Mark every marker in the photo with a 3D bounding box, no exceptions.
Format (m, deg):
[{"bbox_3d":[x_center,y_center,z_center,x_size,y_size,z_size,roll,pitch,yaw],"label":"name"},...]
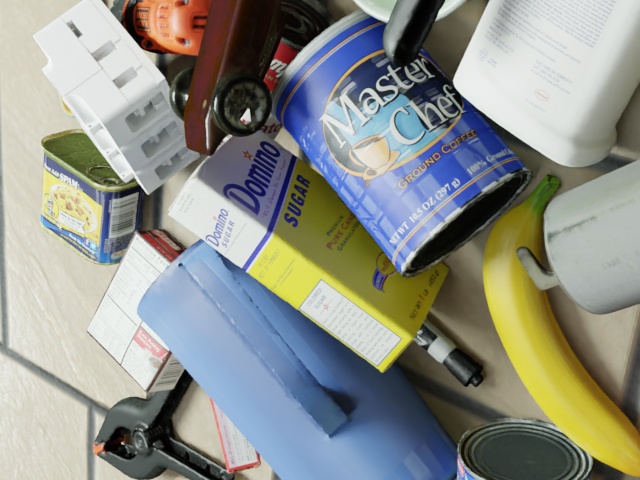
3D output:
[{"bbox_3d":[0.069,0.061,0.758,0.121,0.020,0.020,42,128,22],"label":"marker"}]

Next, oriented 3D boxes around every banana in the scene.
[{"bbox_3d":[0.148,0.062,0.677,0.070,0.037,0.198,-18,93,44],"label":"banana"}]

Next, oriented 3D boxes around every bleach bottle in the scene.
[{"bbox_3d":[0.165,-0.168,0.563,0.103,0.067,0.251,40,125,23],"label":"bleach bottle"}]

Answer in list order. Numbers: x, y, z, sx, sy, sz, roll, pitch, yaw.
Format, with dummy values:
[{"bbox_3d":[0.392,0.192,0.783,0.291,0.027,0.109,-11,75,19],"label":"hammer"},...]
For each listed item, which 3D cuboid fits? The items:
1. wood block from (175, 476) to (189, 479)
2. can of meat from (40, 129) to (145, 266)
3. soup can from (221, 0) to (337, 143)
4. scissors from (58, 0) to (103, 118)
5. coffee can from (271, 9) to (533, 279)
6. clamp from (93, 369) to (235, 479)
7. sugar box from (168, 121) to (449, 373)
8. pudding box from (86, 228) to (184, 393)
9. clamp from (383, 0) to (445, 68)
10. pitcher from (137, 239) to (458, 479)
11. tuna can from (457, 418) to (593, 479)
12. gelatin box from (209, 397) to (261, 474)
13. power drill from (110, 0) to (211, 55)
[{"bbox_3d":[-0.074,0.287,0.916,0.206,0.090,0.090,10,113,38],"label":"wood block"},{"bbox_3d":[-0.199,-0.036,0.930,0.102,0.057,0.084,32,126,29],"label":"can of meat"},{"bbox_3d":[-0.039,-0.120,0.751,0.068,0.068,0.102,50,130,15],"label":"soup can"},{"bbox_3d":[-0.179,-0.180,0.887,0.096,0.016,0.202,38,127,22],"label":"scissors"},{"bbox_3d":[0.049,-0.061,0.673,0.140,0.102,0.103,52,131,14],"label":"coffee can"},{"bbox_3d":[-0.151,0.169,0.977,0.172,0.039,0.120,-8,89,39],"label":"clamp"},{"bbox_3d":[-0.005,0.001,0.713,0.176,0.093,0.048,38,126,-2],"label":"sugar box"},{"bbox_3d":[-0.141,0.060,0.910,0.090,0.039,0.114,40,111,26],"label":"pudding box"},{"bbox_3d":[0.090,-0.195,0.549,0.165,0.036,0.210,-14,85,31],"label":"clamp"},{"bbox_3d":[-0.012,0.099,0.762,0.243,0.149,0.145,50,130,12],"label":"pitcher"},{"bbox_3d":[0.132,0.152,0.691,0.086,0.085,0.034,17,117,36],"label":"tuna can"},{"bbox_3d":[-0.072,0.137,0.874,0.073,0.030,0.089,-131,27,-81],"label":"gelatin box"},{"bbox_3d":[-0.113,-0.227,0.765,0.185,0.057,0.188,25,119,59],"label":"power drill"}]
